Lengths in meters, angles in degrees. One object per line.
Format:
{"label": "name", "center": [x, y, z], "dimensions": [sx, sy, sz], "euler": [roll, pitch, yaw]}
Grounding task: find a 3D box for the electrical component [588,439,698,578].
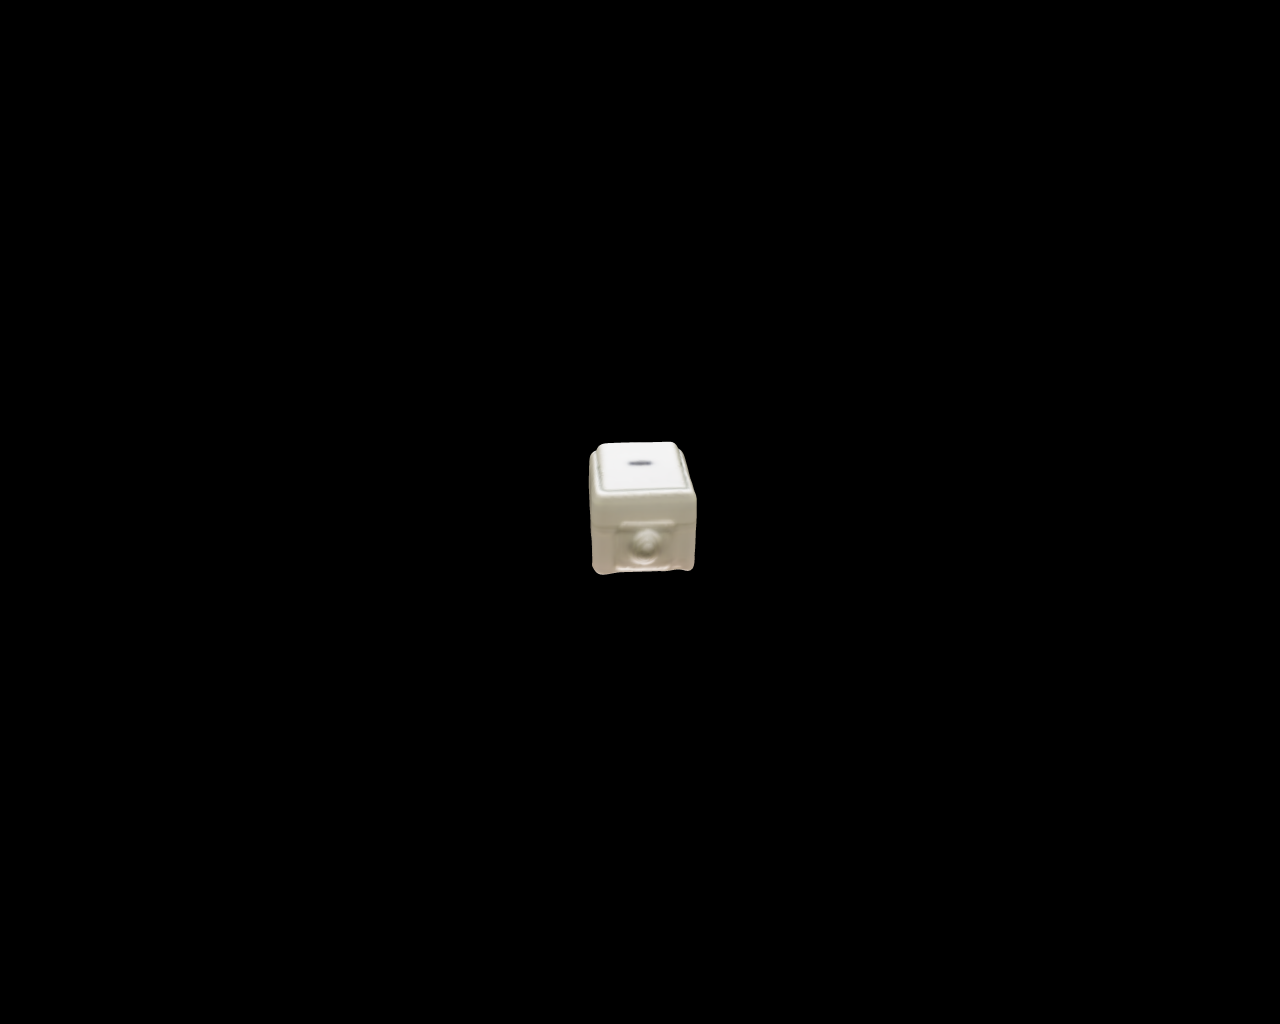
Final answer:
{"label": "electrical component", "center": [0.001, -0.003, 0.650], "dimensions": [0.062, 0.061, 0.096], "euler": [-1, 24, -3]}
